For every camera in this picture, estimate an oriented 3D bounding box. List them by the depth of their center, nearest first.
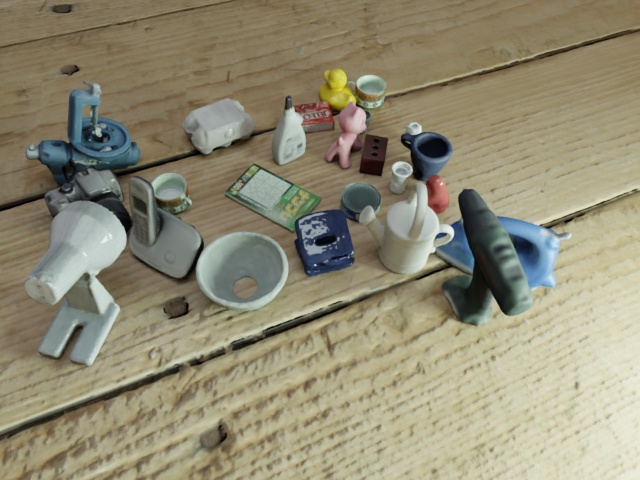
[{"bbox_3d":[-0.444,-0.064,1.121,0.143,0.101,0.136,-31,62,-23],"label":"camera"}]

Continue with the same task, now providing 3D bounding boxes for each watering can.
[{"bbox_3d":[0.164,-0.026,1.082,0.173,0.194,0.100,-11,56,-12],"label":"watering can"}]

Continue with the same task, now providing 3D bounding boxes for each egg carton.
[{"bbox_3d":[-0.228,-0.258,1.297,0.150,0.069,0.107,-27,60,-22],"label":"egg carton"}]

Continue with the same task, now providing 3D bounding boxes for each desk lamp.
[{"bbox_3d":[-0.405,0.070,0.957,0.118,0.213,0.203,11,54,4],"label":"desk lamp"}]

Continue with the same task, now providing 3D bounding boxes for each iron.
[{"bbox_3d":[0.343,0.000,1.109,0.258,0.141,0.119,15,54,7],"label":"iron"}]

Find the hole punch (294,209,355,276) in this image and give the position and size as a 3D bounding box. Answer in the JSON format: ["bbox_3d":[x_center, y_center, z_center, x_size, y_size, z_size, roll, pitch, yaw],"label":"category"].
[{"bbox_3d":[0.010,0.004,1.112,0.109,0.091,0.101,-13,56,-13],"label":"hole punch"}]

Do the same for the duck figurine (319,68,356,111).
[{"bbox_3d":[0.044,-0.371,1.390,0.078,0.086,0.104,-36,64,-26],"label":"duck figurine"}]

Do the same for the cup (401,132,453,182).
[{"bbox_3d":[0.225,-0.180,1.260,0.117,0.095,0.092,27,57,15],"label":"cup"}]

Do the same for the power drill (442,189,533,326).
[{"bbox_3d":[0.287,0.051,1.027,0.076,0.208,0.229,-15,57,-14],"label":"power drill"}]

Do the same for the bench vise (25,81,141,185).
[{"bbox_3d":[-0.479,-0.205,1.146,0.208,0.220,0.121,-31,62,-24],"label":"bench vise"}]

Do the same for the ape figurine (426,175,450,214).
[{"bbox_3d":[0.240,-0.102,1.206,0.076,0.092,0.078,37,60,21],"label":"ape figurine"}]

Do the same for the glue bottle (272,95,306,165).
[{"bbox_3d":[-0.067,-0.241,1.233,0.078,0.173,0.037,-29,61,-22],"label":"glue bottle"}]

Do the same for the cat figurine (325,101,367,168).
[{"bbox_3d":[0.063,-0.245,1.280,0.067,0.118,0.128,22,56,12],"label":"cat figurine"}]

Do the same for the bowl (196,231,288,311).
[{"bbox_3d":[-0.142,0.070,1.063,0.167,0.075,0.167,2,54,-3],"label":"bowl"}]

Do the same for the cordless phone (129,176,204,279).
[{"bbox_3d":[-0.290,-0.025,1.052,0.147,0.185,0.094,25,56,14],"label":"cordless phone"}]
